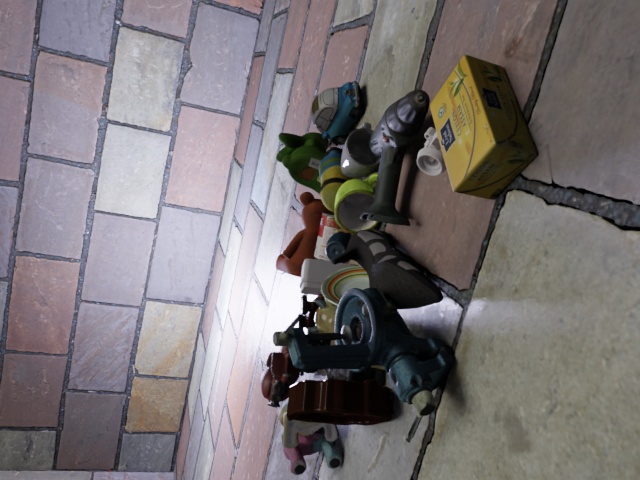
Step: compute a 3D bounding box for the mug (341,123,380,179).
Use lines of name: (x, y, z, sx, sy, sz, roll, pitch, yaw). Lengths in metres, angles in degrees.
mug: (0.079, -0.179, 1.100, 0.107, 0.081, 0.109, 128, 147, -67)

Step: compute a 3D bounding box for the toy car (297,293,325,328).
toy car: (-0.001, 0.144, 1.097, 0.202, 0.089, 0.053, 98, 170, -65)

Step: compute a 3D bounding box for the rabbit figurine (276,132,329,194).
rabbit figurine: (-0.032, -0.213, 1.365, 0.170, 0.159, 0.121, -80, 2, -52)

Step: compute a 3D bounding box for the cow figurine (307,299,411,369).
cow figurine: (0.058, 0.157, 0.926, 0.195, 0.127, 0.085, -147, 72, -69)

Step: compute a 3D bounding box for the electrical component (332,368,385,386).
electrical component: (0.061, 0.226, 0.968, 0.119, 0.075, 0.047, 176, 103, -66)

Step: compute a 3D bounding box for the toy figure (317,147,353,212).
toy figure: (0.036, -0.131, 1.182, 0.082, 0.089, 0.180, 112, 155, -46)

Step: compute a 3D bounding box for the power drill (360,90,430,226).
power drill: (0.123, -0.128, 0.903, 0.232, 0.086, 0.207, -166, 78, -83)

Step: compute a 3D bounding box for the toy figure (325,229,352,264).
toy figure: (0.052, 0.008, 1.074, 0.154, 0.058, 0.064, -35, -41, -69)

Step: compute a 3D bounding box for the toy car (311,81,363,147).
toy car: (0.032, -0.298, 1.254, 0.161, 0.103, 0.109, 127, 145, -58)

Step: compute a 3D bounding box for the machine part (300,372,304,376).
machine part: (-0.047, 0.258, 1.326, 0.084, 0.039, 0.138, -174, 91, -76)

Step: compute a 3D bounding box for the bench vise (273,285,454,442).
bench vise: (0.055, 0.154, 0.747, 0.128, 0.240, 0.224, 118, 146, -41)

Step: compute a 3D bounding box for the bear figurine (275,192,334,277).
bear figurine: (-0.024, -0.008, 1.259, 0.132, 0.120, 0.195, -175, 95, -75)

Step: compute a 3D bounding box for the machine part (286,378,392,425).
machine part: (0.030, 0.272, 0.900, 0.179, 0.179, 0.056, 132, 145, -58)

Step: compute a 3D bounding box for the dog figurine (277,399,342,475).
dog figurine: (-0.038, 0.374, 1.118, 0.219, 0.108, 0.191, -148, 47, -74)

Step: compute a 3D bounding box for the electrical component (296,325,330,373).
electrical component: (-0.022, 0.232, 1.232, 0.115, 0.058, 0.134, 141, 135, -60)

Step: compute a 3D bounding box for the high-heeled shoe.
high-heeled shoe: (0.133, 0.042, 0.907, 0.249, 0.145, 0.086, 23, 124, 42)

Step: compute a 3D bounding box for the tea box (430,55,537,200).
tea box: (0.212, -0.150, 0.717, 0.098, 0.068, 0.170, 122, 150, -47)

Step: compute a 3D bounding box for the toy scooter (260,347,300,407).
toy scooter: (-0.083, 0.295, 1.168, 0.135, 0.075, 0.183, -102, 28, -68)
